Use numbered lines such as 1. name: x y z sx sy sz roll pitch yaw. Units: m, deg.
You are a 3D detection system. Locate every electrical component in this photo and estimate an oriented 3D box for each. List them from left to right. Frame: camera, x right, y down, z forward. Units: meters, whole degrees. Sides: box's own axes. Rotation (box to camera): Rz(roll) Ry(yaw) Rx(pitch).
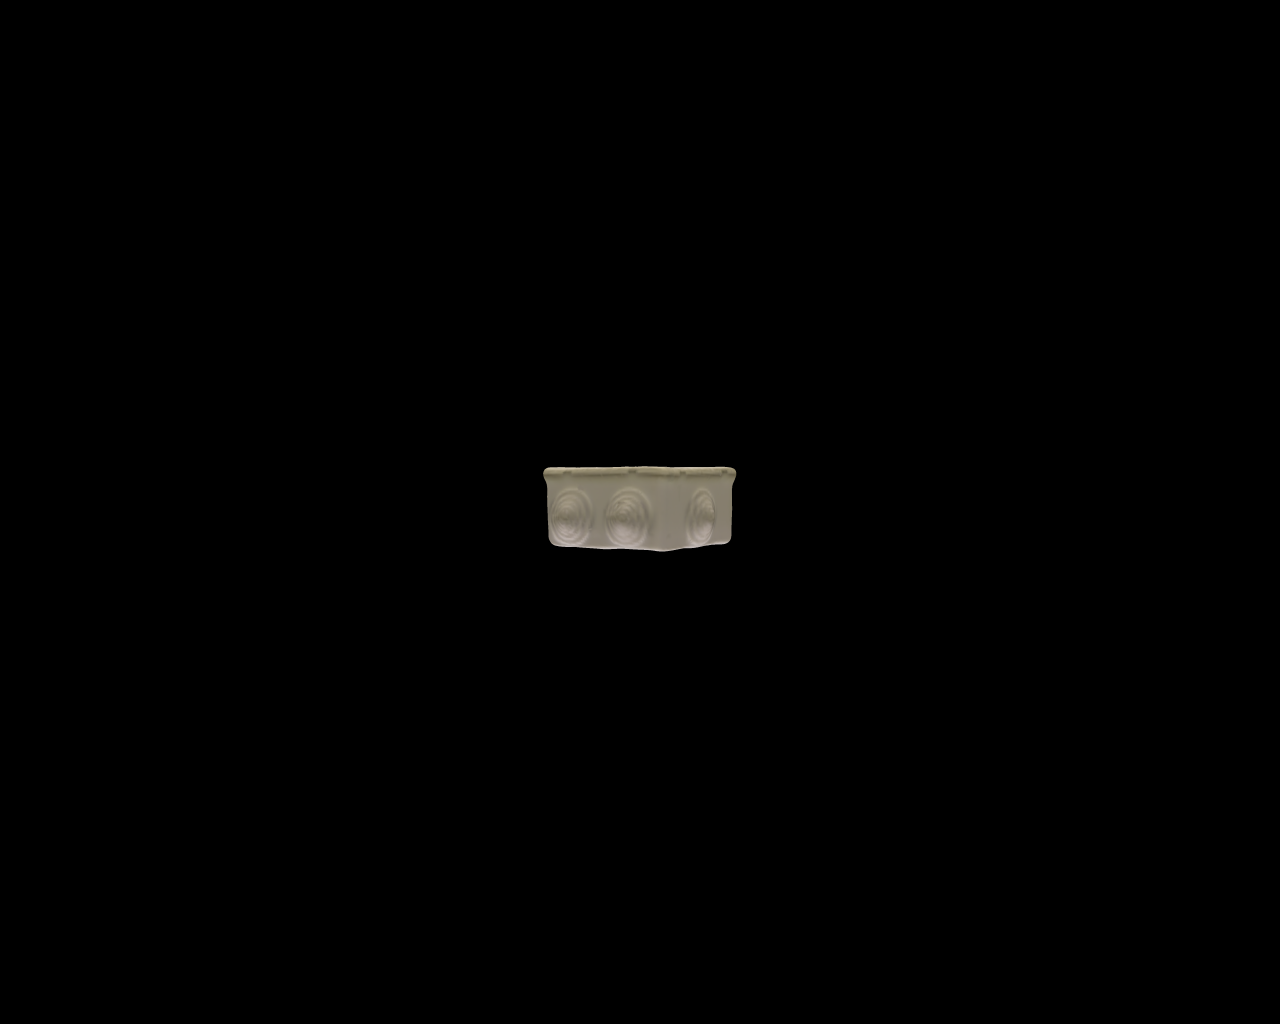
1. electrical component: 0.001 -0.003 0.650 0.100 0.048 0.100 1 3 34
